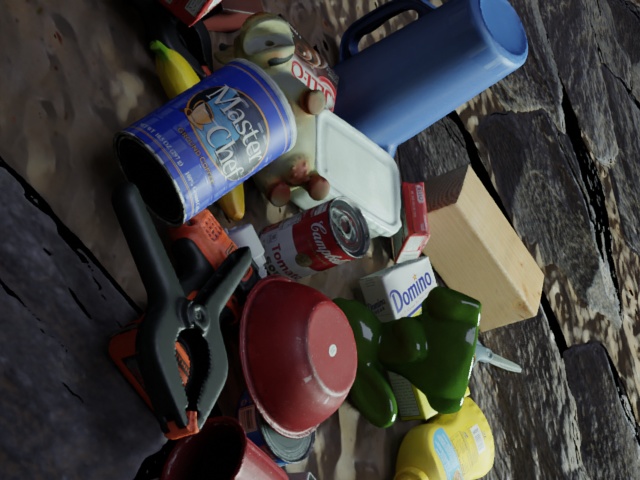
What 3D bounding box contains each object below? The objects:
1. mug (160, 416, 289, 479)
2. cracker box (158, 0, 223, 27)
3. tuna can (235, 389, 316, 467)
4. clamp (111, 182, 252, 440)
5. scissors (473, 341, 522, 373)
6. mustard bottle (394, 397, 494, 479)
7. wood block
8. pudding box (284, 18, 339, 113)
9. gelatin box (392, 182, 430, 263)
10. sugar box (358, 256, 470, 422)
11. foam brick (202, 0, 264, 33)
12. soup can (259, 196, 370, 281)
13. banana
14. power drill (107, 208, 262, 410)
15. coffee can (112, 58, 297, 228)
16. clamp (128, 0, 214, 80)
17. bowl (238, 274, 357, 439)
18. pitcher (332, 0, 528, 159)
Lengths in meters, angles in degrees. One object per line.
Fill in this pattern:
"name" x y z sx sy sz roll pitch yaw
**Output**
"mug" -0.085 0.223 0.925 0.117 0.093 0.081 -54 126 -17
"cracker box" -0.163 -0.329 1.073 0.213 0.072 0.164 40 38 -5
"tuna can" -0.043 0.179 1.043 0.086 0.034 0.086 30 49 -43
"clamp" -0.109 0.066 0.907 0.164 0.036 0.210 22 54 -49
"scissors" 0.215 0.137 1.441 0.201 0.016 0.096 5 68 -53
"mustard bottle" 0.136 0.255 1.228 0.191 0.058 0.096 -22 95 -56
"wood block" 0.208 0.013 1.434 0.206 0.091 0.090 52 37 -23
"pudding box" -0.027 -0.191 1.265 0.113 0.039 0.090 40 43 -35
"gelatin box" 0.112 -0.021 1.326 0.030 0.089 0.073 -1 66 -8
"sugar box" 0.113 0.115 1.261 0.093 0.048 0.176 -20 96 -45
"foam brick" -0.108 -0.265 1.182 0.078 0.051 0.053 -10 81 -56
"soup can" -0.007 0.001 1.129 0.068 0.102 0.068 30 49 -43
"banana" -0.124 -0.114 1.084 0.198 0.037 0.069 64 20 -15
"power drill" -0.105 0.084 0.993 0.184 0.057 0.187 55 34 -20
"coffee can" -0.106 -0.092 0.995 0.140 0.103 0.103 -37 105 -25
"clamp" -0.166 -0.236 1.100 0.120 0.039 0.171 -23 89 -47
"bowl" -0.010 0.108 1.028 0.161 0.055 0.162 29 54 -52
"pitcher" 0.125 -0.217 1.309 0.149 0.243 0.145 45 42 -21
